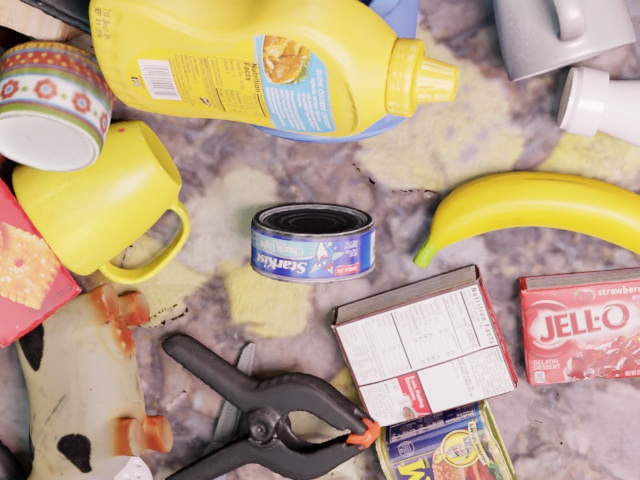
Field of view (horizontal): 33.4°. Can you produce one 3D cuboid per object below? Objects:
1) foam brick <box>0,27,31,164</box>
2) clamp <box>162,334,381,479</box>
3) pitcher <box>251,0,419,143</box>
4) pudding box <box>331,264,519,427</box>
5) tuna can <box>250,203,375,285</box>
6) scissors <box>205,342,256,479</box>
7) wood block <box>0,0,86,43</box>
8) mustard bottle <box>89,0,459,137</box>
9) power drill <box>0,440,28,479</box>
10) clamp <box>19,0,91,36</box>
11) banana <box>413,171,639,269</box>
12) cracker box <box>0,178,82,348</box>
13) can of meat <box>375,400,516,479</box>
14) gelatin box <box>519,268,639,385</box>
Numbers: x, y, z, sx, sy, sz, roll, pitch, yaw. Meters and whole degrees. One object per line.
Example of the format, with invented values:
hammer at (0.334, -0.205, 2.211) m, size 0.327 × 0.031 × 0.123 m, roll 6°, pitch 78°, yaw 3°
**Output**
foam brick at (-0.219, -0.100, 0.737) m, size 0.051 × 0.053 × 0.078 m, roll 35°, pitch 107°, yaw -5°
clamp at (-0.043, 0.142, 0.780) m, size 0.172 × 0.039 × 0.120 m, roll 13°, pitch 109°, yaw 19°
pitcher at (0.007, -0.183, 0.631) m, size 0.145 × 0.149 × 0.243 m, roll 8°, pitch 115°, yaw 18°
pudding box at (0.075, 0.078, 0.765) m, size 0.113 × 0.039 × 0.090 m, roll -18°, pitch 104°, yaw 10°
tuna can at (-0.005, 0.001, 0.725) m, size 0.086 × 0.086 × 0.034 m, roll 3°, pitch 107°, yaw 6°
scissors at (-0.098, 0.170, 0.827) m, size 0.096 × 0.016 × 0.202 m, roll 4°, pitch 106°, yaw 7°
wood block at (-0.164, -0.239, 0.665) m, size 0.090 × 0.090 × 0.206 m, roll 21°, pitch 109°, yaw 0°
mustard bottle at (-0.021, -0.097, 0.572) m, size 0.192 × 0.058 × 0.096 m, roll 10°, pitch 150°, yaw 13°
power drill at (-0.300, 0.182, 0.834) m, size 0.184 × 0.057 × 0.187 m, roll -26°, pitch 103°, yaw 14°
clamp at (-0.207, -0.164, 0.612) m, size 0.164 × 0.036 × 0.210 m, roll -21°, pitch 92°, yaw -16°
banana at (0.163, -0.014, 0.728) m, size 0.198 × 0.037 × 0.070 m, roll 2°, pitch 124°, yaw 8°
cracker box at (-0.264, -0.028, 0.707) m, size 0.072 × 0.164 × 0.213 m, roll -38°, pitch 101°, yaw -28°
can of meat at (0.097, 0.172, 0.783) m, size 0.084 × 0.057 × 0.102 m, roll -20°, pitch 105°, yaw 10°
gelatin box at (0.187, 0.061, 0.750) m, size 0.089 × 0.030 × 0.073 m, roll -5°, pitch 107°, yaw 8°
